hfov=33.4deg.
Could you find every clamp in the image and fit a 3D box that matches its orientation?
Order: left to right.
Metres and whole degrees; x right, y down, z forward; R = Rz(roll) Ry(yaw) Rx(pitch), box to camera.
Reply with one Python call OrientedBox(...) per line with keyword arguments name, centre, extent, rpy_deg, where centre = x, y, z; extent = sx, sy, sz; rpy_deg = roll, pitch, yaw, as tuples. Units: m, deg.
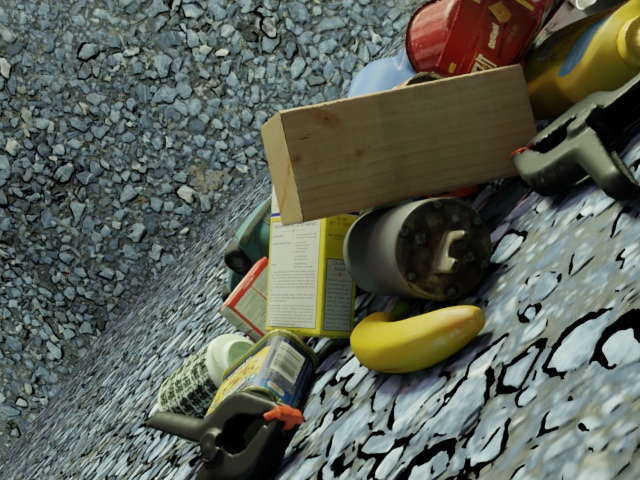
OrientedBox(name="clamp", centre=(-0.086, 0.168, 0.887), extent=(0.172, 0.120, 0.039), rpy_deg=(-39, -32, 25))
OrientedBox(name="clamp", centre=(0.205, -0.083, 0.755), extent=(0.164, 0.036, 0.210), rpy_deg=(-49, 9, -13))

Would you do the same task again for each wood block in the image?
OrientedBox(name="wood block", centre=(0.066, -0.077, 0.885), extent=(0.206, 0.090, 0.091), rpy_deg=(-13, 2, -13))

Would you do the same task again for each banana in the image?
OrientedBox(name="banana", centre=(0.060, 0.068, 0.779), extent=(0.069, 0.037, 0.198), rpy_deg=(-49, 9, -8))

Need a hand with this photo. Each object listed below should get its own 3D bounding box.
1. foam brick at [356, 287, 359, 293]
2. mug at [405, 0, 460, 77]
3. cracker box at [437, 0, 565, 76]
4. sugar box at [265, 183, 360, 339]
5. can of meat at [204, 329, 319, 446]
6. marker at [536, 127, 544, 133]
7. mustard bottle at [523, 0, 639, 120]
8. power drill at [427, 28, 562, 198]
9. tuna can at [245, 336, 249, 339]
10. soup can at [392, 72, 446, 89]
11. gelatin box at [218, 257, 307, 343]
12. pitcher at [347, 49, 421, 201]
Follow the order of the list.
OrientedBox(name="foam brick", centre=(0.006, 0.045, 1.092), extent=(0.053, 0.051, 0.078), rpy_deg=(-37, 13, 48))
OrientedBox(name="mug", centre=(0.139, -0.211, 1.042), extent=(0.093, 0.117, 0.082), rpy_deg=(-12, 4, -19))
OrientedBox(name="cracker box", centre=(0.198, -0.246, 0.927), extent=(0.213, 0.072, 0.164), rpy_deg=(-54, -7, -15))
OrientedBox(name="sugar box", centre=(-0.006, 0.001, 0.988), extent=(0.094, 0.048, 0.176), rpy_deg=(-2, 81, 53))
OrientedBox(name="can of meat", centre=(-0.056, 0.141, 0.952), extent=(0.102, 0.057, 0.083), rpy_deg=(-42, 12, 32))
OrientedBox(name="marker", centre=(0.188, -0.086, 0.908), extent=(0.020, 0.020, 0.121), rpy_deg=(-46, 9, 6))
OrientedBox(name="mustard bottle", centre=(0.229, -0.148, 0.859), extent=(0.096, 0.058, 0.192), rpy_deg=(-48, 9, -6))
OrientedBox(name="power drill", centre=(0.173, -0.123, 1.030), extent=(0.187, 0.057, 0.185), rpy_deg=(-48, 9, -16))
OrientedBox(name="tuna can", centre=(-0.056, 0.111, 1.156), extent=(0.086, 0.033, 0.086), rpy_deg=(-46, 8, 9))
OrientedBox(name="soup can", centre=(0.079, -0.109, 0.996), extent=(0.068, 0.068, 0.102), rpy_deg=(-51, 13, -25))
OrientedBox(name="gelatin box", centre=(-0.049, 0.074, 1.104), extent=(0.073, 0.089, 0.030), rpy_deg=(-53, 8, -32))
OrientedBox(name="pitcher", centre=(0.071, -0.093, 1.205), extent=(0.145, 0.149, 0.242), rpy_deg=(-25, 22, 28))
